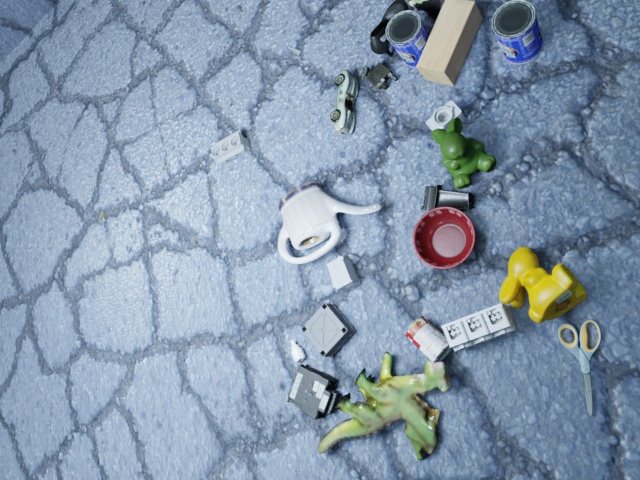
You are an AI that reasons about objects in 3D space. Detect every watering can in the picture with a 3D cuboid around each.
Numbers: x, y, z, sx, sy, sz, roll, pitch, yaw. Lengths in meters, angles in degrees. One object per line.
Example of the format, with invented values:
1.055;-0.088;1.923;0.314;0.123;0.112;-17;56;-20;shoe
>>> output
0.005;-0.075;1.494;0.344;0.103;0.228;-34;63;20;watering can

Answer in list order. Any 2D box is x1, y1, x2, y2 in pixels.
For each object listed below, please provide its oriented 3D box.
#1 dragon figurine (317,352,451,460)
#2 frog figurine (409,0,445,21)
0.178;0.443;1.274;0.245;0.122;0.406;36;105;23;dragon figurine
0.331;-0.732;1.475;0.137;0.121;0.161;14;75;-1;frog figurine
